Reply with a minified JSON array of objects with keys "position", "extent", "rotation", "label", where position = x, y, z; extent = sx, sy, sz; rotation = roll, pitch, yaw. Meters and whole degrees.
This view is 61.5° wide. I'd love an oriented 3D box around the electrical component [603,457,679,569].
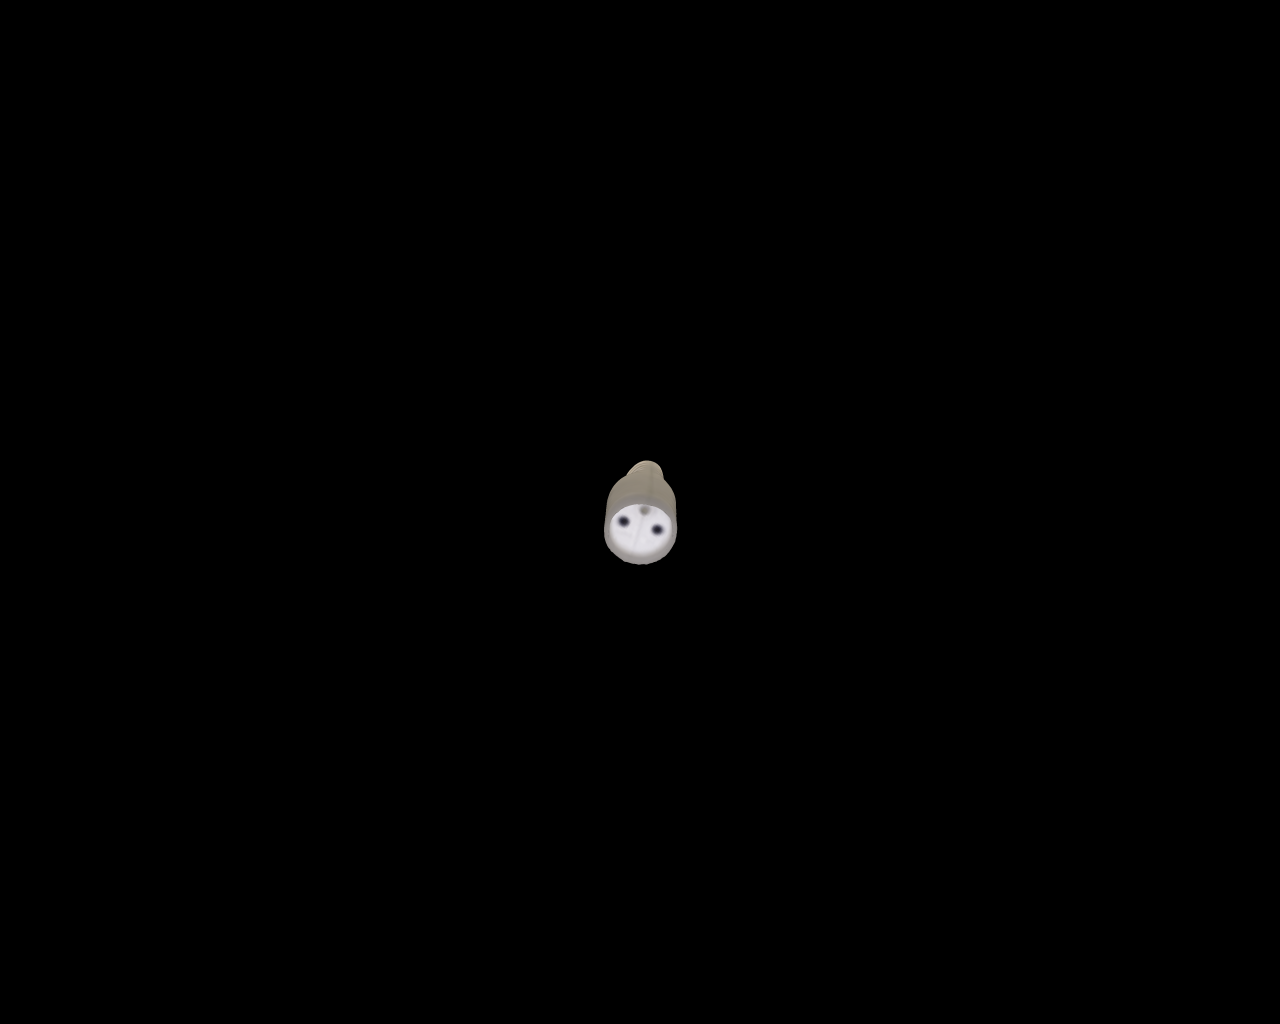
[{"position":[0.001,-0.003,0.650],"extent":[0.043,0.043,0.081],"rotation":[0,23,0],"label":"electrical component"}]
